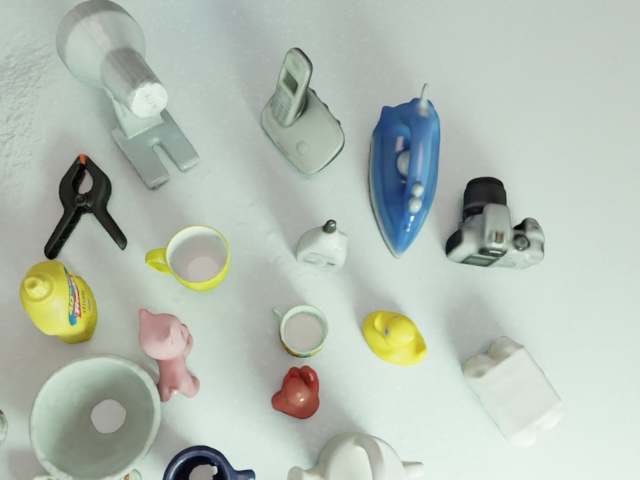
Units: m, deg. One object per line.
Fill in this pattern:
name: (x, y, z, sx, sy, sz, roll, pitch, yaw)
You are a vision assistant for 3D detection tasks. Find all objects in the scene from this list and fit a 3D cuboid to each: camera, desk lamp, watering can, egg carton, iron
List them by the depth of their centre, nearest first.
watering can: (0.049, 0.305, 0.736, 0.173, 0.101, 0.194, -24, -13, -13)
desk lamp: (-0.275, -0.214, 0.845, 0.118, 0.203, 0.213, -35, -10, -15)
egg carton: (0.287, 0.225, 0.856, 0.107, 0.150, 0.069, -31, -11, -15)
iron: (0.145, -0.111, 0.904, 0.118, 0.258, 0.141, 6, -18, -5)
camera: (0.284, -0.031, 0.918, 0.143, 0.137, 0.101, 7, -18, -5)

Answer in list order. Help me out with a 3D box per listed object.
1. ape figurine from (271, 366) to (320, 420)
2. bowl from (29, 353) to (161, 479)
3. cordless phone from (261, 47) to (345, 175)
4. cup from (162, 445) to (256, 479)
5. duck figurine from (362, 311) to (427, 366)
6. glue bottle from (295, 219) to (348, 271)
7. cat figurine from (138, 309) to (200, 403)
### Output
ape figurine: (-0.032, 0.216, 0.807, 0.078, 0.076, 0.092, -23, -13, -13)
bowl: (-0.295, 0.241, 0.776, 0.167, 0.167, 0.074, 0, -17, -7)
cordless phone: (-0.021, -0.198, 0.887, 0.094, 0.147, 0.185, -39, -9, -16)
cup: (-0.144, 0.317, 0.760, 0.118, 0.091, 0.095, -6, -16, -9)
duck figurine: (0.117, 0.142, 0.852, 0.104, 0.077, 0.086, 36, -18, 5)
glue bottle: (0.008, 0.003, 0.835, 0.078, 0.037, 0.173, 15, -18, -2)
cat figurine: (-0.210, 0.156, 0.790, 0.067, 0.128, 0.117, -12, -15, -10)
